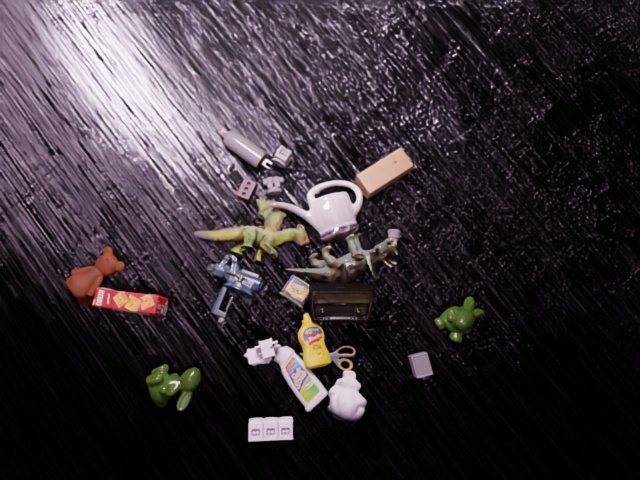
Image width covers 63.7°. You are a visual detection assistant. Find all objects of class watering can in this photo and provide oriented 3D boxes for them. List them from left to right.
[{"bbox_3d":[0.006,-0.097,1.936,0.348,0.103,0.226,-17,80,-8],"label":"watering can"}]

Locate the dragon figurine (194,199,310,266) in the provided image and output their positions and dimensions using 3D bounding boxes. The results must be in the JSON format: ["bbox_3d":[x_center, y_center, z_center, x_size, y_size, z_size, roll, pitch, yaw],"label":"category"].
[{"bbox_3d":[-0.237,-0.047,1.933,0.410,0.120,0.248,21,61,-1],"label":"dragon figurine"}]

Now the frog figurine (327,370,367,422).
[{"bbox_3d":[0.100,0.545,1.800,0.138,0.122,0.159,18,90,20],"label":"frog figurine"}]
